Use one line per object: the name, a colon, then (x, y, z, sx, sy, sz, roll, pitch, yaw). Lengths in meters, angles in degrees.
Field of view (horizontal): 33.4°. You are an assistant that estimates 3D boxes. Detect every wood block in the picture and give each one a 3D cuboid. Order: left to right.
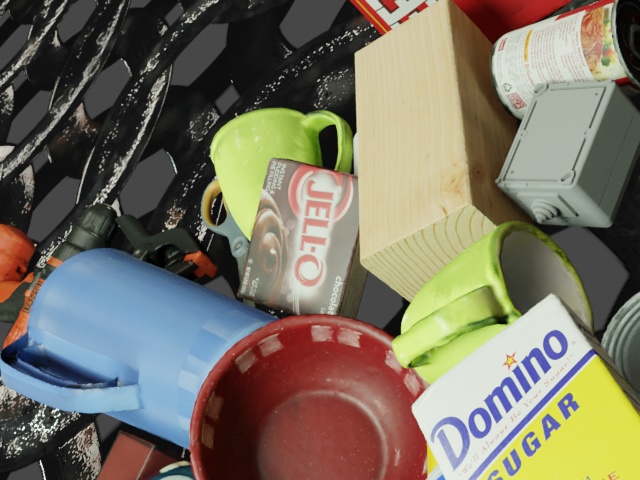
wood block: (0.087, -0.062, 0.764, 0.091, 0.090, 0.206, -28, 43, 29)

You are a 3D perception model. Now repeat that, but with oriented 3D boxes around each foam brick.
foam brick: (-0.119, 0.182, 0.790, 0.053, 0.078, 0.051, 7, 68, 50)

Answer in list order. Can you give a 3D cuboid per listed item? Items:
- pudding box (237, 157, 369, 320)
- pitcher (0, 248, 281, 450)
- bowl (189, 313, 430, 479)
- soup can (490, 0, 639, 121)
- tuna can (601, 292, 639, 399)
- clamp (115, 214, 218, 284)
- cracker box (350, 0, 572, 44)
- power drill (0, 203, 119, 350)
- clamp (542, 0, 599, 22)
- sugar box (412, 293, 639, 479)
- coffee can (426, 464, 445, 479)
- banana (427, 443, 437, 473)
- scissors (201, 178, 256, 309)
pudding box: (-0.005, 0.001, 0.802, 0.090, 0.039, 0.113, 15, 95, 31)
pitcher: (-0.123, 0.093, 0.820, 0.243, 0.144, 0.149, 13, 67, 48)
bowl: (-0.001, 0.131, 0.687, 0.162, 0.055, 0.162, -1, 63, 2)
soup can: (0.177, -0.124, 0.733, 0.102, 0.068, 0.068, -12, 52, 46)
tuna can: (0.199, 0.065, 0.583, 0.086, 0.033, 0.086, -28, 42, 29)
clamp: (-0.168, 0.032, 1.001, 0.172, 0.039, 0.120, 6, 66, 49)
cracker box: (0.122, -0.235, 0.809, 0.214, 0.164, 0.072, -28, 40, 29)
power drill: (-0.300, 0.034, 1.126, 0.188, 0.057, 0.184, 13, 70, 51)
clamp: (0.216, -0.183, 0.723, 0.210, 0.164, 0.036, 18, 58, 29)
sugar box: (0.112, 0.113, 0.461, 0.093, 0.048, 0.176, -40, 43, 12)
coffee can: (0.111, 0.180, 0.523, 0.103, 0.102, 0.140, -32, 41, 25)
banana: (0.059, 0.182, 0.612, 0.197, 0.069, 0.037, -61, 7, -20)
scissors: (-0.057, -0.010, 0.936, 0.096, 0.016, 0.202, -45, 37, 8)
